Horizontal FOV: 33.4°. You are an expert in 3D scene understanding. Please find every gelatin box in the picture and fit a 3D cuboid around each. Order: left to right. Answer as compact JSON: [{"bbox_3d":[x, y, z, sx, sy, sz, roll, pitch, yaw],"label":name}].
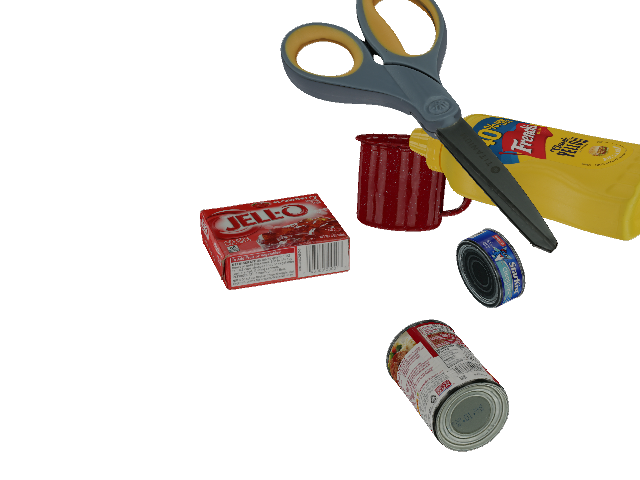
[{"bbox_3d":[-0.032,-0.001,0.735,0.089,0.030,0.073,-8,29,-15],"label":"gelatin box"}]

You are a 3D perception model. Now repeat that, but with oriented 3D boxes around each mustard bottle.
[{"bbox_3d":[0.155,-0.056,0.805,0.192,0.058,0.096,16,36,28],"label":"mustard bottle"}]

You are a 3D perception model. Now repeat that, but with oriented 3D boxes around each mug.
[{"bbox_3d":[0.088,-0.054,1.003,0.117,0.081,0.093,7,12,18],"label":"mug"}]

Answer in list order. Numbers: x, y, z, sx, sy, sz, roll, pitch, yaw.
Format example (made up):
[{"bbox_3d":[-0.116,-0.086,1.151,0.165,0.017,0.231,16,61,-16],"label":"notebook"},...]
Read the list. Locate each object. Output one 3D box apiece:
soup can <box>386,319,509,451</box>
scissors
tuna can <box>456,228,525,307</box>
[{"bbox_3d":[0.105,0.119,0.885,0.068,0.068,0.102,0,24,-20],"label":"soup can"},{"bbox_3d":[0.037,-0.060,0.515,0.096,0.202,0.016,-14,-41,1],"label":"scissors"},{"bbox_3d":[0.190,0.032,1.201,0.033,0.086,0.086,-24,9,-20],"label":"tuna can"}]
